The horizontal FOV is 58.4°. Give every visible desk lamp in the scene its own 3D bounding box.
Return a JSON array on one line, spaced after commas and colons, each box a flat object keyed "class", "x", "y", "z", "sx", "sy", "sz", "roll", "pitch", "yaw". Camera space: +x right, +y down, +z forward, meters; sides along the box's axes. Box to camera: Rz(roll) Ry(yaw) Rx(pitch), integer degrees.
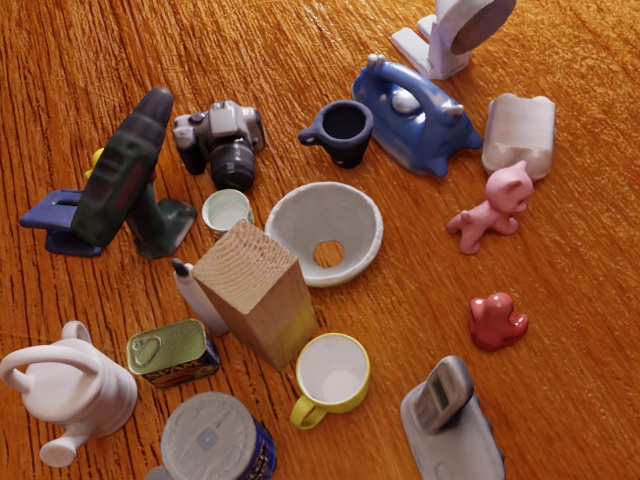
[{"class": "desk lamp", "x": 0.206, "y": -0.364, "z": 0.930, "sx": 0.118, "sy": 0.214, "sz": 0.203, "roll": -30, "pitch": 62, "yaw": -10}]

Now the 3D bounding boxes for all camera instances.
[{"class": "camera", "x": -0.160, "y": -0.145, "z": 0.912, "sx": 0.143, "sy": 0.101, "sz": 0.136, "roll": -10, "pitch": 60, "yaw": 1}]

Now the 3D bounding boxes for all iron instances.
[{"class": "iron", "x": 0.132, "y": -0.219, "z": 0.898, "sx": 0.119, "sy": 0.141, "sz": 0.257, "roll": -39, "pitch": 64, "yaw": -15}]

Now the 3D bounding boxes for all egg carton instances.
[{"class": "egg carton", "x": 0.308, "y": -0.159, "z": 0.886, "sx": 0.107, "sy": 0.069, "sz": 0.150, "roll": 9, "pitch": 62, "yaw": 11}]

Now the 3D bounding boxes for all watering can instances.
[{"class": "watering can", "x": -0.302, "y": 0.179, "z": 0.693, "sx": 0.101, "sy": 0.194, "sz": 0.172, "roll": -31, "pitch": 62, "yaw": -11}]

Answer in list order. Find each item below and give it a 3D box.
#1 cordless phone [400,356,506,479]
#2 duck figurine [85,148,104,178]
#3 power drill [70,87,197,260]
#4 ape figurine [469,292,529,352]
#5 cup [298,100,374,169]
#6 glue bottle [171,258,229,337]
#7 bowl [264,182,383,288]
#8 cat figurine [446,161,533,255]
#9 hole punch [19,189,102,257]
[{"class": "cordless phone", "x": 0.150, "y": 0.212, "z": 0.629, "sx": 0.094, "sy": 0.185, "sz": 0.147, "roll": -21, "pitch": 60, "yaw": -5}, {"class": "duck figurine", "x": -0.328, "y": -0.116, "z": 0.924, "sx": 0.105, "sy": 0.086, "sz": 0.077, "roll": -39, "pitch": 64, "yaw": -15}, {"class": "power drill", "x": -0.251, "y": -0.073, "z": 0.820, "sx": 0.075, "sy": 0.209, "sz": 0.230, "roll": 18, "pitch": 64, "yaw": 16}, {"class": "ape figurine", "x": 0.228, "y": 0.098, "z": 0.737, "sx": 0.076, "sy": 0.092, "sz": 0.077, "roll": -42, "pitch": 64, "yaw": -16}, {"class": "cup", "x": 0.027, "y": -0.153, "z": 0.899, "sx": 0.118, "sy": 0.095, "sz": 0.091, "roll": -16, "pitch": 60, "yaw": -2}, {"class": "glue bottle", "x": -0.162, "y": 0.066, "z": 0.752, "sx": 0.037, "sy": 0.173, "sz": 0.078, "roll": -37, "pitch": 63, "yaw": -14}, {"class": "bowl", "x": 0.008, "y": 0.003, "z": 0.826, "sx": 0.167, "sy": 0.075, "sz": 0.167, "roll": -3, "pitch": 61, "yaw": 5}, {"class": "cat figurine", "x": 0.245, "y": -0.052, "z": 0.805, "sx": 0.128, "sy": 0.118, "sz": 0.067, "roll": -29, "pitch": 61, "yaw": -10}, {"class": "hole punch", "x": -0.387, "y": -0.038, "z": 0.884, "sx": 0.108, "sy": 0.091, "sz": 0.101, "roll": 6, "pitch": 62, "yaw": 10}]
